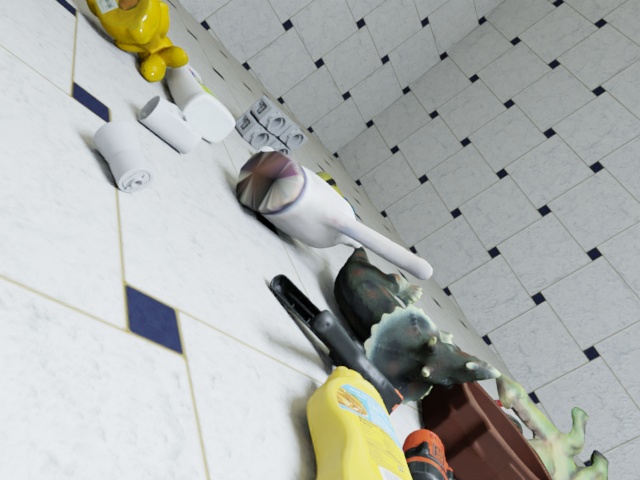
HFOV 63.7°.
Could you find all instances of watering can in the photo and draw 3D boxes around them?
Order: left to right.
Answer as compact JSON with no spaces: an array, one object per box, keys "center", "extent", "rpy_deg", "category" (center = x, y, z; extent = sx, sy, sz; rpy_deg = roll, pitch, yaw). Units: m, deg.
[{"center":[0.002,-0.041,0.811],"extent":[0.350,0.104,0.221],"rpy_deg":[24,-8,47],"category":"watering can"}]

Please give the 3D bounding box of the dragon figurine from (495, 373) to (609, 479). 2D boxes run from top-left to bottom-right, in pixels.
[{"center":[0.411,0.435,0.905],"extent":[0.242,0.418,0.120],"rpy_deg":[8,-32,-38],"category":"dragon figurine"}]
